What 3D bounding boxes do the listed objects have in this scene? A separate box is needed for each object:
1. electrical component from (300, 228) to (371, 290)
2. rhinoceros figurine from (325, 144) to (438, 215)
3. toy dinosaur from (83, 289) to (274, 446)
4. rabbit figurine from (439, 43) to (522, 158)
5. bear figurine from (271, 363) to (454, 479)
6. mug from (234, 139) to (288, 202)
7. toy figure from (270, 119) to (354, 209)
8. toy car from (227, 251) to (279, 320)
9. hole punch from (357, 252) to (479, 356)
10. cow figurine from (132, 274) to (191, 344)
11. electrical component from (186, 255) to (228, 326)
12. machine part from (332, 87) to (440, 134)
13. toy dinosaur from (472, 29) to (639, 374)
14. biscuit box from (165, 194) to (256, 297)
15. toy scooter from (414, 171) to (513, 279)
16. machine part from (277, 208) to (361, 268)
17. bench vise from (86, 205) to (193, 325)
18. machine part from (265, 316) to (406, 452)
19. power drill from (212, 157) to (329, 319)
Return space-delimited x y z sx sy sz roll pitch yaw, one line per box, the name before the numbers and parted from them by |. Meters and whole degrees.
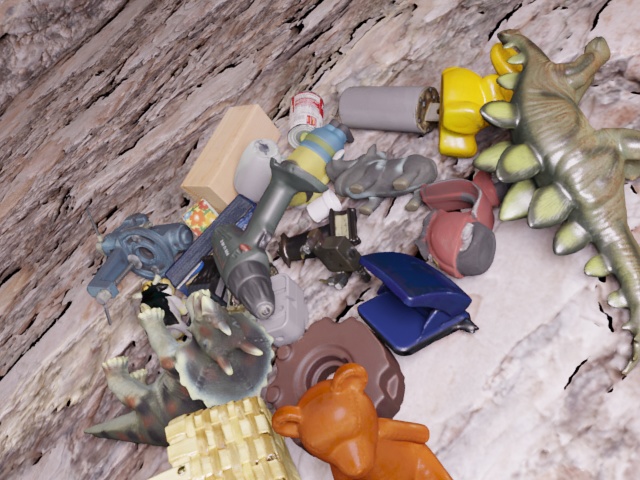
electrical component | 0.018 0.029 0.778 0.078 0.102 0.045 5 50 49
rhinoceros figurine | 0.089 -0.103 0.853 0.191 0.073 0.112 5 61 37
toy dinosaur | -0.203 0.213 0.758 0.192 0.131 0.404 49 118 28
rabbit figurine | 0.265 -0.201 0.796 0.173 0.121 0.162 4 58 15
bear figurine | 0.051 0.217 0.532 0.120 0.195 0.132 -34 44 4
mug | -0.096 -0.130 0.972 0.109 0.107 0.081 -4 60 -18
toy figure | -0.017 -0.137 0.942 0.180 0.089 0.082 -53 38 -9
toy car | -0.115 0.105 0.839 0.074 0.056 0.202 -13 49 26
hole punch | 0.115 0.064 0.666 0.116 0.092 0.142 -21 33 -23
cow figurine | -0.275 0.114 0.914 0.068 0.098 0.168 -47 43 3
electrical component | -0.178 0.090 0.881 0.048 0.074 0.119 -8 48 29
machine part | 0.118 -0.228 0.931 0.244 0.079 0.079 15 66 42
toy dinosaur | 0.302 -0.088 0.641 0.199 0.105 0.471 -20 62 3
biscuit box | -0.178 0.013 0.954 0.202 0.059 0.063 -48 43 -7
toy scooter | 0.182 -0.032 0.730 0.135 0.075 0.184 9 59 38
machine part | -0.002 -0.003 0.862 0.139 0.039 0.084 -20 55 18
bench vise | -0.365 0.033 1.011 0.224 0.128 0.241 4 38 15
machine part | 0.017 0.182 0.686 0.179 0.056 0.179 -18 48 21
power drill | -0.073 -0.011 0.788 0.207 0.086 0.232 -63 32 3
